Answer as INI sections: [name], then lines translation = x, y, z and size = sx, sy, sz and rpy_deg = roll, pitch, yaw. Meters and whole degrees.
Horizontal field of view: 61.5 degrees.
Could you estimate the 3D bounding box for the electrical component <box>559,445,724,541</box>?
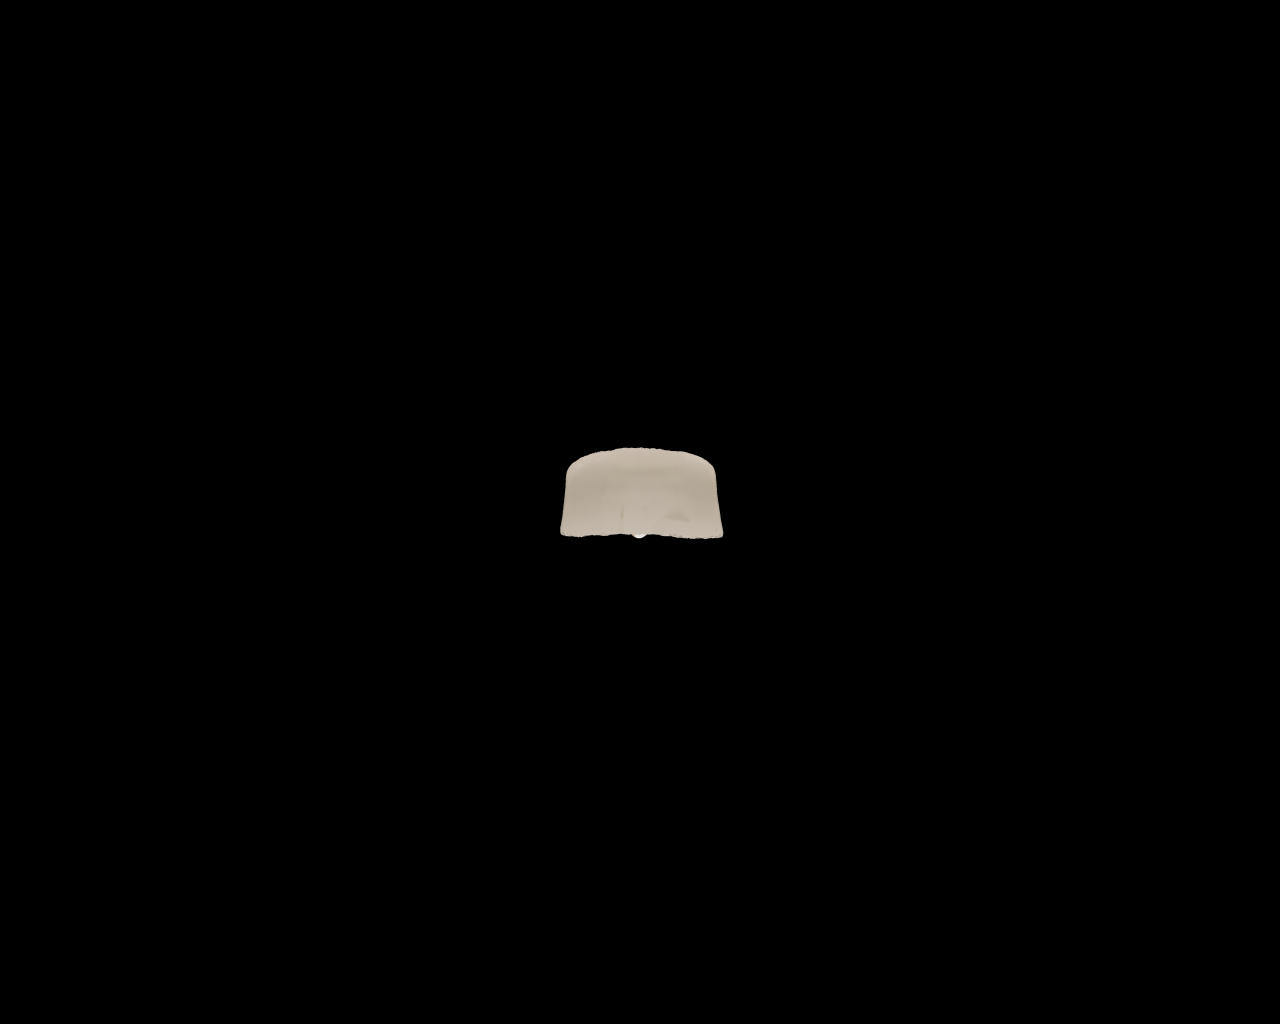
[electrical component]
translation = 0.001, -0.003, 0.650
size = 0.099, 0.064, 0.099
rpy_deg = 0, -15, 0
